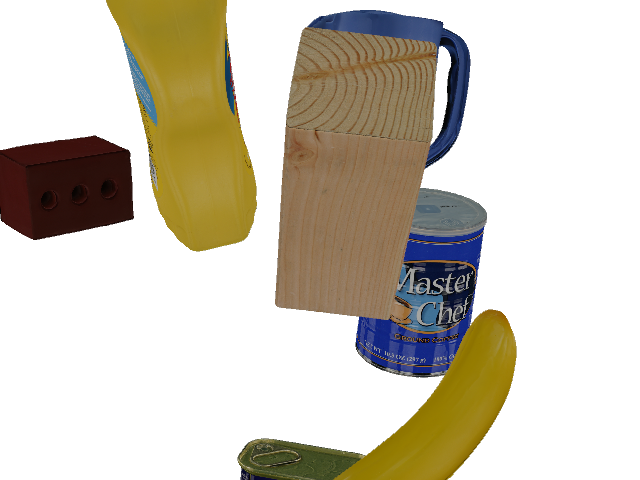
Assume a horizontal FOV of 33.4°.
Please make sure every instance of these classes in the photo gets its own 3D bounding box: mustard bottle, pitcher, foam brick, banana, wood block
[{"bbox_3d":[-0.071,-0.088,0.542,0.058,0.096,0.191,-12,-39,-6],"label":"mustard bottle"},{"bbox_3d":[0.067,-0.124,1.158,0.149,0.243,0.144,8,9,25],"label":"pitcher"},{"bbox_3d":[-0.177,-0.038,0.738,0.078,0.053,0.051,-15,26,-35],"label":"foam brick"},{"bbox_3d":[0.057,0.101,0.588,0.197,0.037,0.070,-37,38,-28],"label":"banana"},{"bbox_3d":[0.020,-0.039,0.748,0.091,0.090,0.206,7,-36,1],"label":"wood block"}]

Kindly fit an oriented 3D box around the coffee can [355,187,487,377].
[{"bbox_3d":[0.088,0.035,0.948,0.103,0.140,0.103,4,22,-2],"label":"coffee can"}]

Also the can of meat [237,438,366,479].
[{"bbox_3d":[-0.014,0.206,0.812,0.102,0.084,0.057,8,14,11],"label":"can of meat"}]
